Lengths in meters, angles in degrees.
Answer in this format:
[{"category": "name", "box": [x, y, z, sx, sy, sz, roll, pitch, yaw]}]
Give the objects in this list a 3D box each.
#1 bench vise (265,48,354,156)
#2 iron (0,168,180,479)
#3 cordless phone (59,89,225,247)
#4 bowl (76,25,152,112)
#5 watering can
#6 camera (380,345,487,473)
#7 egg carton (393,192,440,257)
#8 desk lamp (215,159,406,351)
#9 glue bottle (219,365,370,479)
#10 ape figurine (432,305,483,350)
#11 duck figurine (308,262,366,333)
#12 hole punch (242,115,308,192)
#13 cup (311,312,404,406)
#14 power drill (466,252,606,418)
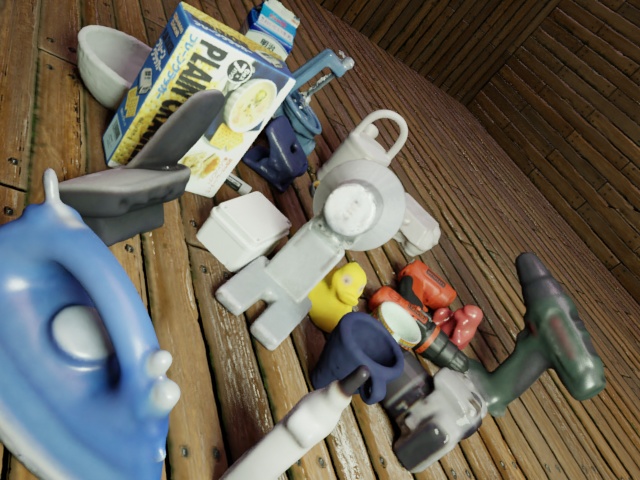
[{"category": "bench vise", "box": [-0.052, -0.269, 1.038, 0.208, 0.219, 0.121, 19, 34, -39]}, {"category": "iron", "box": [-0.170, 0.076, 0.425, 0.258, 0.141, 0.119, 49, 26, 15]}, {"category": "cordless phone", "box": [-0.187, -0.093, 0.617, 0.094, 0.185, 0.148, 42, 25, 1]}, {"category": "bowl", "box": [-0.279, -0.227, 0.826, 0.168, 0.074, 0.167, 32, 27, -18]}, {"category": "watering can", "box": [0.086, -0.173, 1.110, 0.101, 0.193, 0.172, 22, 32, -35]}, {"category": "camera", "box": [0.132, 0.190, 0.713, 0.136, 0.100, 0.144, 50, 27, 18]}, {"category": "egg carton", "box": [0.175, -0.037, 1.164, 0.150, 0.069, 0.107, 47, 26, 11]}, {"category": "desk lamp", "box": [0.006, 0.003, 0.702, 0.118, 0.213, 0.203, 42, 26, 2]}, {"category": "glue bottle", "box": [-0.016, 0.158, 0.474, 0.037, 0.173, 0.078, 46, 26, 11]}, {"category": "ape figurine", "box": [0.224, 0.139, 0.931, 0.076, 0.092, 0.078, 34, 27, -16]}, {"category": "duck figurine", "box": [0.027, 0.065, 0.781, 0.078, 0.086, 0.104, 30, 28, -22]}, {"category": "hole punch", "box": [-0.063, -0.151, 0.988, 0.101, 0.091, 0.109, 38, 26, -7]}, {"category": "cup", "box": [0.036, 0.152, 0.647, 0.092, 0.095, 0.117, 29, 28, -24]}, {"category": "power drill", "box": [0.312, 0.162, 0.881, 0.076, 0.208, 0.229, 12, 38, -46]}]
